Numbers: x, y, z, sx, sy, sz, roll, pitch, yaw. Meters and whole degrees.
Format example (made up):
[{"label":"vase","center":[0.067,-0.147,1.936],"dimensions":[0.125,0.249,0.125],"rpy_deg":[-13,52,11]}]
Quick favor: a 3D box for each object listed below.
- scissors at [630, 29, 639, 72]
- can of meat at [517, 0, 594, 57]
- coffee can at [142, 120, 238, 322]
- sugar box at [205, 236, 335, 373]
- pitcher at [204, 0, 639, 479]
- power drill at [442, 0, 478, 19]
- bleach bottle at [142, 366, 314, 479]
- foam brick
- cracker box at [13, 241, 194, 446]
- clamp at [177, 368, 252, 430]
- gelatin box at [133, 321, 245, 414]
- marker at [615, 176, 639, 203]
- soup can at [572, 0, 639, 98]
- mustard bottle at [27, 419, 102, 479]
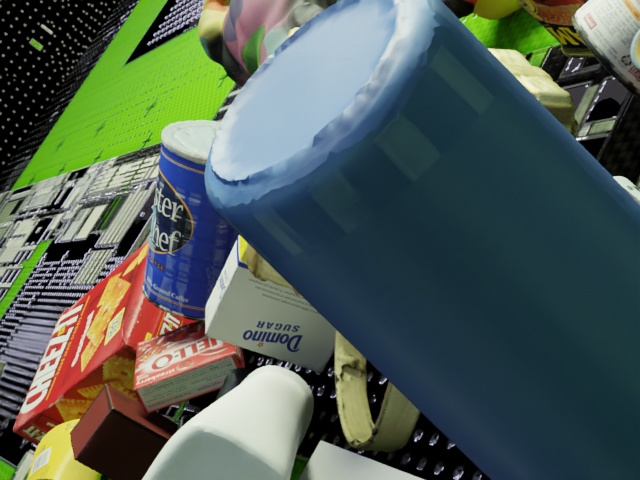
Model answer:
[{"label":"scissors","center":[0.240,-0.117,0.534],"dimensions":[0.202,0.016,0.096],"rpy_deg":[18,93,39]},{"label":"can of meat","center":[0.173,-0.169,0.704],"dimensions":[0.057,0.083,0.102],"rpy_deg":[-54,23,-4]},{"label":"coffee can","center":[-0.089,-0.017,0.885],"dimensions":[0.103,0.102,0.140],"rpy_deg":[-114,32,-64]},{"label":"sugar box","center":[-0.005,0.001,0.728],"dimensions":[0.048,0.093,0.176],"rpy_deg":[-97,31,-58]},{"label":"pitcher","center":[0.072,0.011,0.435],"dimensions":[0.149,0.242,0.145],"rpy_deg":[7,59,57]},{"label":"power drill","center":[0.063,-0.137,0.819],"dimensions":[0.185,0.057,0.188],"rpy_deg":[-156,78,-71]},{"label":"bleach bottle","center":[-0.048,0.131,0.631],"dimensions":[0.102,0.068,0.250],"rpy_deg":[-60,-4,4]},{"label":"foam brick","center":[-0.153,0.162,0.857],"dimensions":[0.051,0.078,0.053],"rpy_deg":[-55,22,2]},{"label":"cracker box","center":[-0.199,0.099,1.042],"dimensions":[0.214,0.072,0.164],"rpy_deg":[-35,28,37]},{"label":"clamp","center":[-0.088,0.173,0.758],"dimensions":[0.120,0.039,0.171],"rpy_deg":[122,163,-45]},{"label":"gelatin box","center":[-0.106,0.098,0.875],"dimensions":[0.089,0.030,0.073],"rpy_deg":[-20,26,3]},{"label":"marker","center":[0.176,-0.003,0.545],"dimensions":[0.020,0.020,0.121],"rpy_deg":[-48,24,11]},{"label":"soup can","center":[0.207,-0.140,0.620],"dimensions":[0.102,0.068,0.068],"rpy_deg":[-41,25,26]},{"label":"mustard bottle","center":[-0.236,0.251,0.911],"dimensions":[0.096,0.058,0.191],"rpy_deg":[-37,27,35]}]
